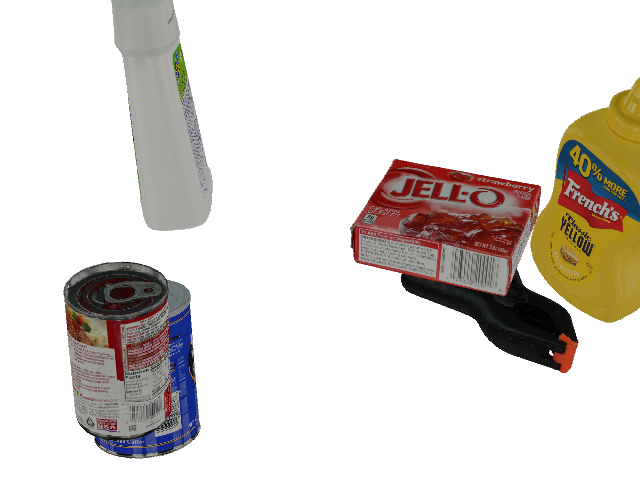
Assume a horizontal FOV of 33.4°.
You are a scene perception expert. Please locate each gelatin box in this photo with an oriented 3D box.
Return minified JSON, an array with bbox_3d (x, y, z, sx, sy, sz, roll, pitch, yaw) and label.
[{"bbox_3d":[0.070,-0.010,0.593,0.089,0.030,0.073,13,38,18],"label":"gelatin box"}]

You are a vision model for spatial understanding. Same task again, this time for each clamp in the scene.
[{"bbox_3d":[0.167,0.054,0.940,0.120,0.039,0.172,-24,44,-33],"label":"clamp"}]

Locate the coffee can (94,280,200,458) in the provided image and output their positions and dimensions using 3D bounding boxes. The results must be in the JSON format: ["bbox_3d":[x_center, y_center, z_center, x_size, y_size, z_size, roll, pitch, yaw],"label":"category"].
[{"bbox_3d":[-0.169,0.119,1.008,0.103,0.140,0.103,-2,19,0],"label":"coffee can"}]

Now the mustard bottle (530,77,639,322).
[{"bbox_3d":[0.205,-0.035,0.745,0.058,0.192,0.096,-22,52,-23],"label":"mustard bottle"}]

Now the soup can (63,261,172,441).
[{"bbox_3d":[-0.134,0.075,0.719,0.068,0.102,0.068,2,29,-1],"label":"soup can"}]

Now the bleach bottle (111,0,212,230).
[{"bbox_3d":[-0.145,-0.135,0.954,0.068,0.251,0.102,-6,37,-2],"label":"bleach bottle"}]
